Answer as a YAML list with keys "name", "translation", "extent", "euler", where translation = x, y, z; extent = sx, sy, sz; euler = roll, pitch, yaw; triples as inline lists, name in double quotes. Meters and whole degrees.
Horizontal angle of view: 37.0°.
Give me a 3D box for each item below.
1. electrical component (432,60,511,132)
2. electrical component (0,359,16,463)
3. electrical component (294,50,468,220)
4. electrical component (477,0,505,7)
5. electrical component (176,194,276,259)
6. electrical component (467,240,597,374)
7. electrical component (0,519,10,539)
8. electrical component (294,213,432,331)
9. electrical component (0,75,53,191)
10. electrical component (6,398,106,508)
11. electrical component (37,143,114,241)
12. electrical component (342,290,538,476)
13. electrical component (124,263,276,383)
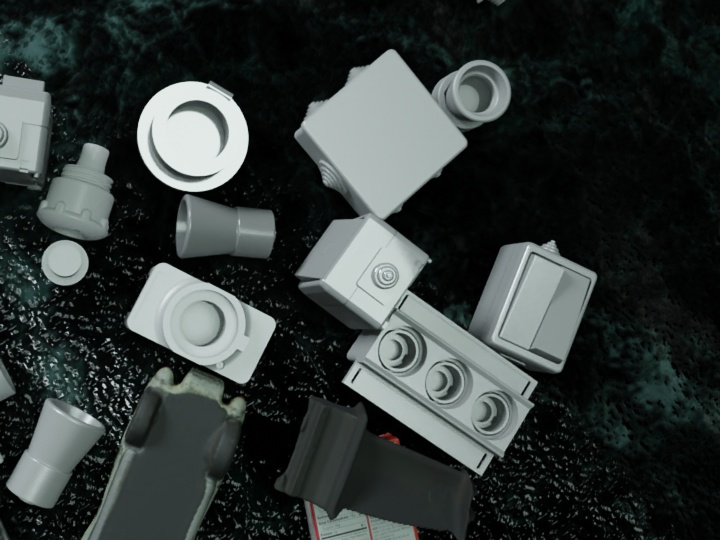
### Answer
- name: "electrical component"
  translation: [0.080, -0.126, 0.788]
  extent: [0.045, 0.055, 0.045]
  euler: [0, 88, -15]
- name: "electrical component"
  translation: [-0.259, 0.095, 0.695]
  extent: [0.077, 0.044, 0.079]
  euler: [-28, 95, -14]
- name: "electrical component"
  translation: [0.013, -0.094, 0.772]
  extent: [0.100, 0.048, 0.099]
  euler: [-42, 99, -12]
- name: "electrical component"
  translation: [0.081, -0.231, 0.798]
  extent: [0.043, 0.043, 0.081]
  euler: [-41, 99, -13]
- name: "electrical component"
  translation: [-0.092, -0.027, 0.747]
  extent: [0.065, 0.044, 0.044]
  euler: [5, 87, -20]
- name: "electrical component"
  translation: [0.130, 0.022, 0.794]
  extent: [0.062, 0.061, 0.096]
  euler: [24, 82, -13]
- name: "electrical component"
  translation: [-0.241, 0.208, 0.679]
  extent: [0.057, 0.078, 0.113]
  euler: [-25, 95, -18]
- name: "electrical component"
  translation: [0.000, 0.000, 0.741]
  extent: [0.061, 0.096, 0.061]
  euler: [37, 79, -10]
- name: "electrical component"
  translation: [-0.229, -0.089, 0.682]
  extent: [0.062, 0.096, 0.061]
  euler: [7, 86, -15]
- name: "electrical component"
  translation: [-0.204, 0.123, 0.712]
  extent: [0.044, 0.044, 0.065]
  euler: [30, 86, -12]
- name: "electrical component"
  translation: [-0.186, -0.053, 0.721]
  extent: [0.048, 0.048, 0.062]
  euler: [18, 77, -14]
- name: "electrical component"
  translation: [0.054, 0.079, 0.770]
  extent: [0.121, 0.063, 0.078]
  euler: [35, 80, -11]
- name: "electrical component"
  translation: [-0.109, 0.036, 0.731]
  extent: [0.089, 0.056, 0.050]
  euler: [28, 81, -13]
